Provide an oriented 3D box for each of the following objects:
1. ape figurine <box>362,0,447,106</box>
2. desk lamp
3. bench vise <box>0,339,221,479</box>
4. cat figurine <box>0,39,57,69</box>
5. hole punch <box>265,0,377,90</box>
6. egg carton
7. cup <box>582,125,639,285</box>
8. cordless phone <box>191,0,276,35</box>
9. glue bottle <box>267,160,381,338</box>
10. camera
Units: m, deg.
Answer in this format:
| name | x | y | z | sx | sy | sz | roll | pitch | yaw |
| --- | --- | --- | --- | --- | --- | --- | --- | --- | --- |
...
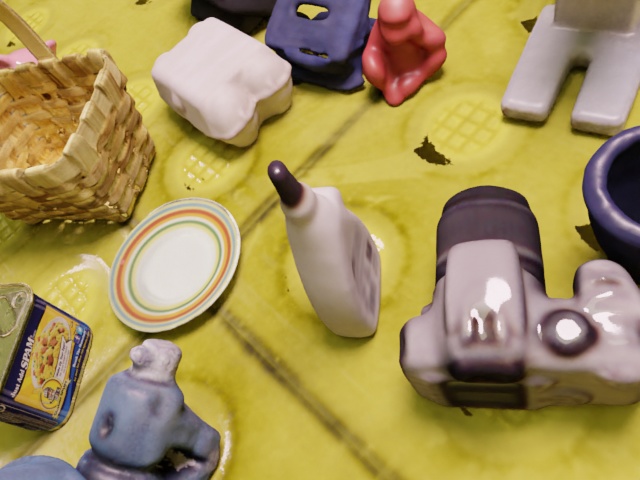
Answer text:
| name | x | y | z | sx | sy | sz | roll | pitch | yaw |
| --- | --- | --- | --- | --- | --- | --- | --- | --- | --- |
| ape figurine | 0.072 | -0.180 | 0.512 | 0.077 | 0.092 | 0.076 | -4 | 59 | 19 |
| desk lamp | 0.208 | -0.223 | 0.410 | 0.117 | 0.214 | 0.203 | 16 | 68 | 29 |
| bench vise | -0.165 | 0.146 | 0.329 | 0.121 | 0.220 | 0.207 | -2 | 60 | 20 |
| cat figurine | -0.335 | -0.165 | 0.644 | 0.127 | 0.118 | 0.067 | -24 | 55 | 6 |
| hole punch | 0.004 | -0.213 | 0.559 | 0.108 | 0.091 | 0.101 | 23 | 71 | 31 |
| egg carton | -0.101 | -0.161 | 0.581 | 0.107 | 0.070 | 0.149 | -47 | 55 | -10 |
| cup | 0.220 | -0.006 | 0.348 | 0.117 | 0.095 | 0.092 | 31 | 75 | 33 |
| cordless phone | -0.125 | -0.324 | 0.618 | 0.147 | 0.185 | 0.094 | 36 | 78 | 34 |
| glue bottle | 0.003 | 0.001 | 0.379 | 0.037 | 0.173 | 0.078 | -3 | 59 | 20 |
| camera | 0.123 | 0.029 | 0.361 | 0.143 | 0.101 | 0.137 | -5 | 59 | 19 |
